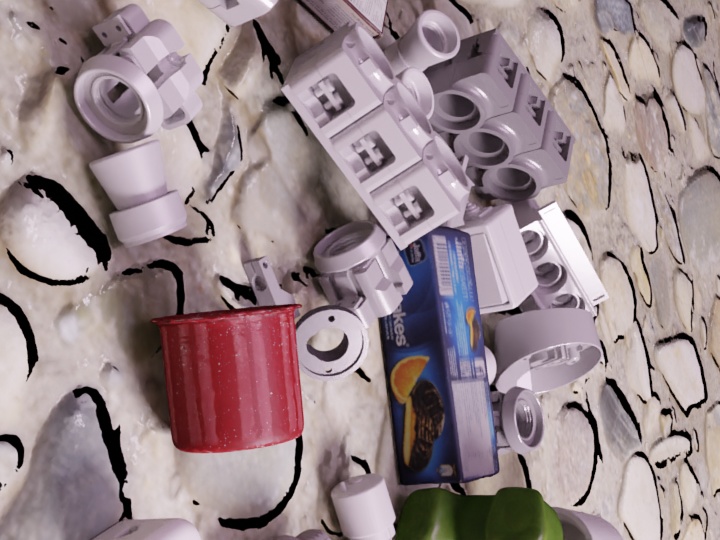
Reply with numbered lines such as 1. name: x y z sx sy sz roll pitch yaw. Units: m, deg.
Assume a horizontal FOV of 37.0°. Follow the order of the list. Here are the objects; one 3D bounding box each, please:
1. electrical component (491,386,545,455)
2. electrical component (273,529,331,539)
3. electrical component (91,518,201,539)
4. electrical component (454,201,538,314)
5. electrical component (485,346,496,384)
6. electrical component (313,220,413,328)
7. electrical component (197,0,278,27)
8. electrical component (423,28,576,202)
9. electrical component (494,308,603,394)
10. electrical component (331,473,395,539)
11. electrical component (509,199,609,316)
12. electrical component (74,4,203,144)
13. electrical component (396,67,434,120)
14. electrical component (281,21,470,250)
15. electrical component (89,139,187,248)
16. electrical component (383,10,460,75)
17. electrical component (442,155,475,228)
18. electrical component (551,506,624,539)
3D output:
1. electrical component: 0.122 0.131 0.929 0.078 0.057 0.058 22 64 -48
2. electrical component: -0.049 0.196 0.698 0.081 0.043 0.043 -23 99 -52
3. electrical component: -0.111 0.190 0.605 0.054 0.059 0.095 -28 103 -52
4. electrical component: 0.105 -0.013 0.941 0.061 0.062 0.096 -36 109 -51
5. electrical component: 0.086 0.083 0.910 0.046 0.040 0.040 2 79 -46
6. electrical component: 0.000 0.000 0.805 0.078 0.058 0.057 -53 125 -45
7. electrical component: -0.089 -0.229 0.753 0.059 0.054 0.095 33 55 -44
8. electrical component: 0.117 -0.131 0.965 0.150 0.089 0.061 44 48 -37
9. electrical component: 0.169 0.072 0.976 0.099 0.099 0.064 17 62 -50
10. electrical component: 0.006 0.184 0.777 0.040 0.040 0.078 -26 101 -52
11. electrical component: 0.173 -0.007 1.022 0.121 0.079 0.063 55 14 -28
12. electrical component: -0.137 -0.114 0.656 0.078 0.058 0.057 58 38 -25
13. electrical component: 0.026 -0.136 0.876 0.045 0.055 0.045 18 67 -49
14. electrical component: 0.015 -0.104 0.806 0.150 0.062 0.089 53 18 -19
15. electrical component: -0.134 -0.046 0.652 0.045 0.045 0.055 -32 107 -51
16. electrical component: 0.048 -0.185 0.910 0.044 0.065 0.044 12 67 -31
17. electrical component: 0.059 -0.070 0.914 0.064 0.042 0.081 45 47 -34
18. electrical component: 0.170 0.255 0.920 0.060 0.108 0.108 29 59 -38
